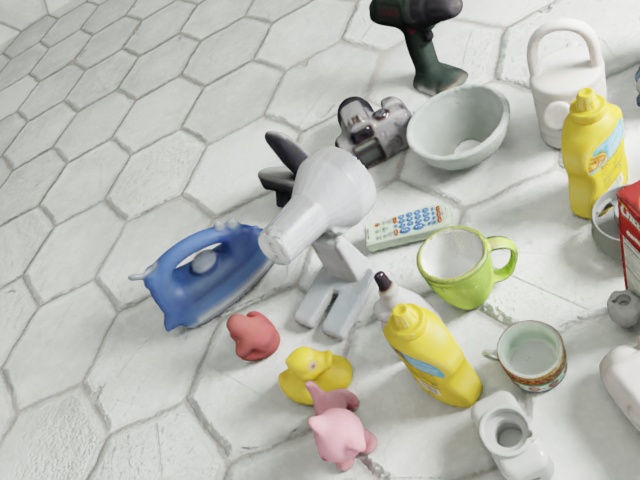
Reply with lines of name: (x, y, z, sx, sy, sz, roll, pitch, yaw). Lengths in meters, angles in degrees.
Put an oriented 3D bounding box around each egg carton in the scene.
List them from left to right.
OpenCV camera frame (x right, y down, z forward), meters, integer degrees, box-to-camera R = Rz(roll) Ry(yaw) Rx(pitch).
egg carton: (0.366, 0.161, 0.585, 0.107, 0.070, 0.150, -32, 45, 5)

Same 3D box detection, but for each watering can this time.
watering can: (0.352, -0.224, 0.814, 0.100, 0.195, 0.173, -17, 48, 19)

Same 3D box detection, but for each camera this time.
camera: (0.086, -0.216, 1.035, 0.143, 0.101, 0.136, -27, 46, 10)

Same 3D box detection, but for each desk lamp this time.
desk lamp: (0.008, 0.003, 0.827, 0.117, 0.214, 0.203, 14, 63, 38)

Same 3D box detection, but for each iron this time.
iron: (-0.189, 0.033, 0.972, 0.258, 0.142, 0.118, -37, 45, 1)

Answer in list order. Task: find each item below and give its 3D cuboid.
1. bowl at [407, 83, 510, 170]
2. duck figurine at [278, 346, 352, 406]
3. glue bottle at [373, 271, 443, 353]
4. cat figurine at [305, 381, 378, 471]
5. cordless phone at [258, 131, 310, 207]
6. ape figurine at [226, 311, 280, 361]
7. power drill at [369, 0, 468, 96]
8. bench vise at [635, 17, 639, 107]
bowl: (0.229, -0.170, 0.930, 0.167, 0.075, 0.167, -16, 48, 20)
duck figurine: (-0.017, 0.179, 0.791, 0.104, 0.086, 0.077, -18, 48, 18)
glue bottle: (0.103, 0.089, 0.728, 0.078, 0.174, 0.037, -34, 45, 3)
cat figurine: (0.017, 0.228, 0.709, 0.067, 0.118, 0.127, -36, 45, 1)
cordless phone: (-0.057, -0.133, 0.995, 0.147, 0.186, 0.094, 14, 63, 38)
ape figurine: (-0.109, 0.141, 0.873, 0.075, 0.092, 0.078, 14, 64, 38)
power drill: (0.187, -0.357, 1.011, 0.076, 0.209, 0.228, -45, 45, -8)
bench vise: (0.493, -0.295, 0.768, 0.121, 0.220, 0.207, 3, 57, 33)
